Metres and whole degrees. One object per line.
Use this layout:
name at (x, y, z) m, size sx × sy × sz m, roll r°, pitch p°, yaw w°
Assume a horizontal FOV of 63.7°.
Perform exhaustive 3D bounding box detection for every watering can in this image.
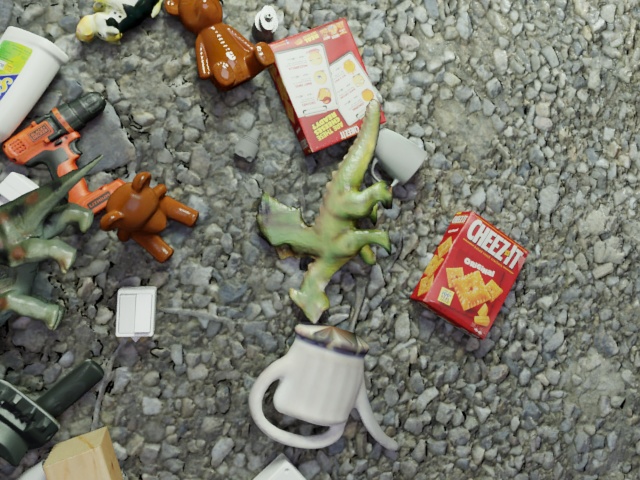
watering can at (0.034, 0.284, 0.974) m, size 0.345 × 0.104 × 0.225 m, roll 20°, pitch 84°, yaw -27°

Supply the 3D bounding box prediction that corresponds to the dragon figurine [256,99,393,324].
dragon figurine at (0.003, -0.048, 0.957) m, size 0.243 × 0.123 × 0.407 m, roll -4°, pitch 98°, yaw -7°
